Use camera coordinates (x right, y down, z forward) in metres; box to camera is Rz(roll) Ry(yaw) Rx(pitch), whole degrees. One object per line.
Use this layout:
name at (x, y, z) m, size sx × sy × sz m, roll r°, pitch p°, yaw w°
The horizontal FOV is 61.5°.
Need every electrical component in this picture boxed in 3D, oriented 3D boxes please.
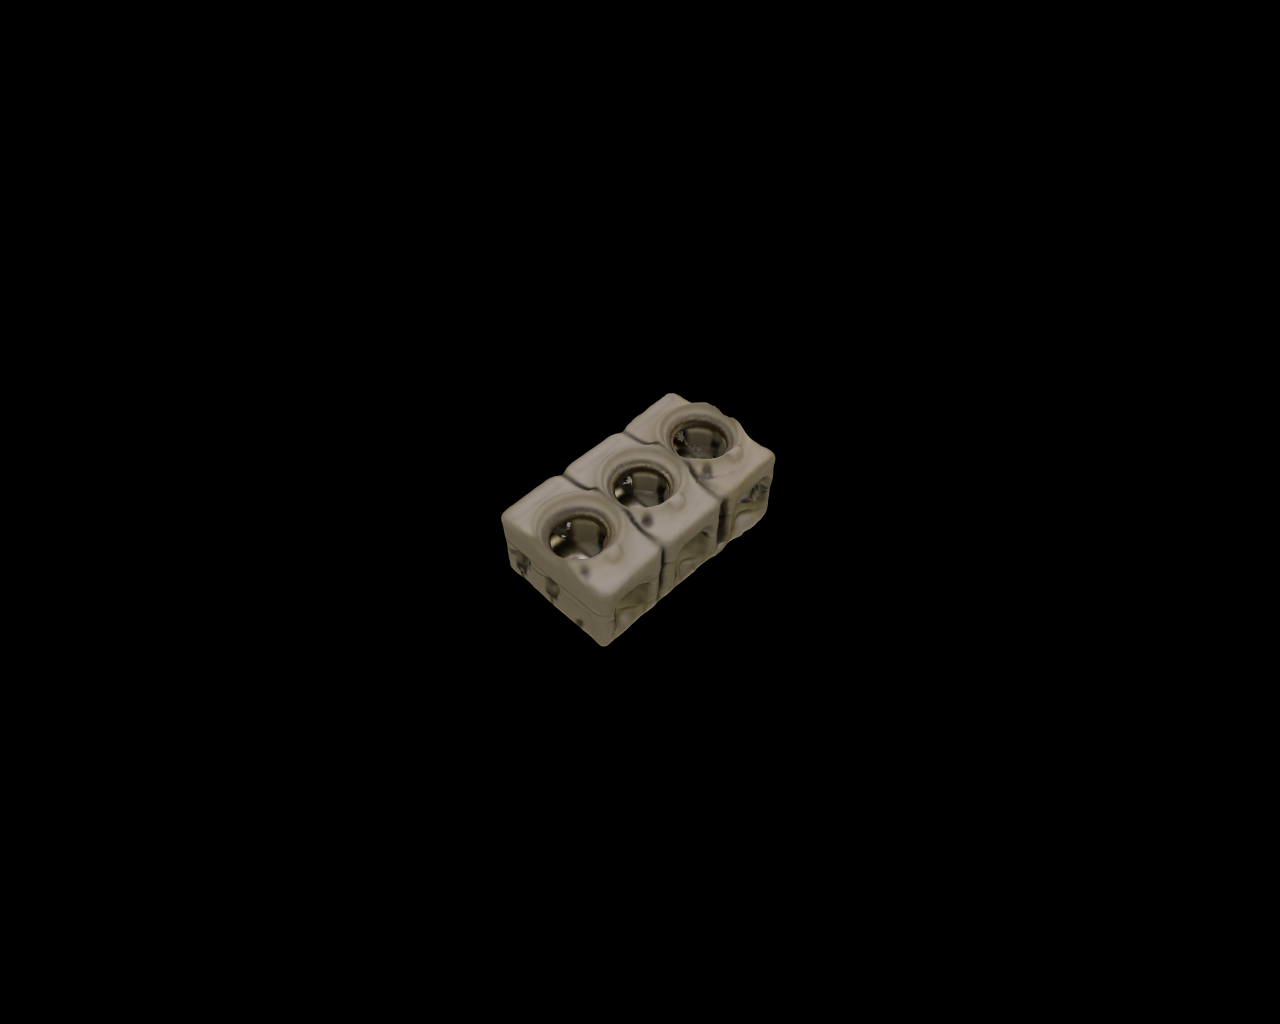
electrical component at (0.001, -0.003, 0.650) m, size 0.089 × 0.061 × 0.150 m, roll 36°, pitch 58°, yaw 27°
